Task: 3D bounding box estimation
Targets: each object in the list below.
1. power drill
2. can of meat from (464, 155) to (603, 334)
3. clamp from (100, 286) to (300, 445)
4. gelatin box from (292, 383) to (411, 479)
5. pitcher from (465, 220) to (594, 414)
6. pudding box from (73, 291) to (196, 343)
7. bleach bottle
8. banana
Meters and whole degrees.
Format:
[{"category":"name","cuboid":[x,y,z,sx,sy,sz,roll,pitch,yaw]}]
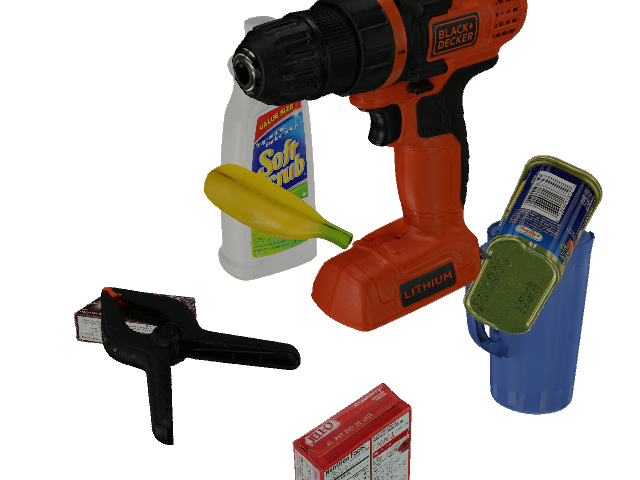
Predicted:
[{"category":"power drill","cuboid":[0.034,-0.047,0.577,0.184,0.188,0.057,-21,37,-32]},{"category":"can of meat","cuboid":[0.146,0.006,0.744,0.057,0.083,0.102,27,-37,10]},{"category":"clamp","cuboid":[-0.133,0.099,1.016,0.164,0.036,0.210,-21,40,-32]},{"category":"gelatin box","cuboid":[0.020,0.140,0.653,0.073,0.089,0.030,-29,45,-29]},{"category":"pitcher","cuboid":[0.269,0.098,1.381,0.149,0.243,0.144,5,19,16]},{"category":"pudding box","cuboid":[-0.211,0.090,1.226,0.114,0.039,0.090,3,16,17]},{"category":"bleach bottle","cuboid":[-0.058,-0.091,1.041,0.102,0.251,0.068,-16,31,-24]},{"category":"banana","cuboid":[-0.052,-0.029,0.800,0.069,0.037,0.198,37,-4,-31]}]
